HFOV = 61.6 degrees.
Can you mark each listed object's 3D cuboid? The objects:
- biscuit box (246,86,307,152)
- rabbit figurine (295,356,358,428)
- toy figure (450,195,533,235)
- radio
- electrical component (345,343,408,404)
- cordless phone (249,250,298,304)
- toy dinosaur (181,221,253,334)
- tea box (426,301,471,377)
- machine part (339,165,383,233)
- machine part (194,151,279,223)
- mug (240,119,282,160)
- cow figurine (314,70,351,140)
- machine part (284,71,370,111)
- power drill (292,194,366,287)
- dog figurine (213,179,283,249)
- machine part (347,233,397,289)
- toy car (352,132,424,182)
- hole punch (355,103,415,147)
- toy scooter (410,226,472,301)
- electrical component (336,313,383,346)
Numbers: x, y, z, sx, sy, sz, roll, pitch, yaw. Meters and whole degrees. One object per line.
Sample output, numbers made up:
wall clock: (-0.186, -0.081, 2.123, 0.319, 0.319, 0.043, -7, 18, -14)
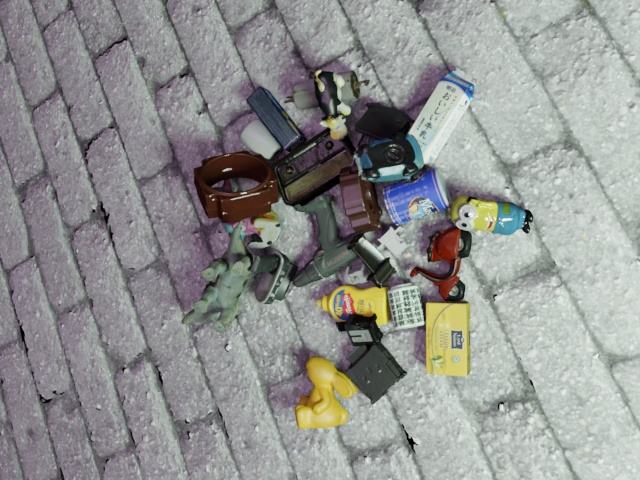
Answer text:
biscuit box: (-0.122, -0.337, 1.501, 0.063, 0.059, 0.203, -41, 73, 16)
rabbit figurine: (0.010, 0.381, 1.362, 0.163, 0.122, 0.173, -6, 84, 18)
toy figure: (0.392, -0.055, 1.241, 0.180, 0.089, 0.082, 6, 101, 1)
radio: (-0.011, -0.195, 1.436, 0.230, 0.073, 0.131, -29, 76, 18)
electrical component: (0.132, 0.323, 1.348, 0.115, 0.058, 0.134, -48, 71, 11)
cordless phone: (-0.146, 0.101, 1.414, 0.089, 0.184, 0.146, 27, 97, 18)
toy dinosaur: (-0.240, 0.098, 1.424, 0.131, 0.192, 0.404, 28, 113, -5)
tea box: (0.305, 0.232, 1.275, 0.098, 0.068, 0.169, -3, 84, 24)
machine part: (0.103, -0.102, 1.333, 0.056, 0.179, 0.179, -14, 81, 20)
machine part: (-0.224, -0.147, 1.430, 0.201, 0.087, 0.201, -14, 45, -19)
mug: (-0.168, -0.265, 1.507, 0.107, 0.081, 0.109, 40, 103, 12)
cow figurine: (0.028, -0.337, 1.341, 0.068, 0.098, 0.167, -14, 84, 23)
machine part: (0.016, -0.399, 1.438, 0.243, 0.079, 0.079, -7, 84, 23)
power drill: (-0.003, -0.004, 1.417, 0.232, 0.086, 0.207, -23, 74, 18)
dog figurine: (-0.219, -0.083, 1.502, 0.108, 0.191, 0.219, 105, 148, -43)
machine part: (0.126, 0.049, 1.332, 0.084, 0.039, 0.139, -41, 96, -22)
toy car: (0.159, -0.180, 1.279, 0.162, 0.103, 0.109, -17, 73, -7)
hole punch: (0.160, -0.275, 1.372, 0.142, 0.092, 0.116, 26, 64, 25)
toy scooter: (0.289, 0.051, 1.292, 0.135, 0.075, 0.183, 9, 94, 23)
electrical component: (0.091, 0.222, 1.337, 0.119, 0.048, 0.074, -5, 121, 25)
